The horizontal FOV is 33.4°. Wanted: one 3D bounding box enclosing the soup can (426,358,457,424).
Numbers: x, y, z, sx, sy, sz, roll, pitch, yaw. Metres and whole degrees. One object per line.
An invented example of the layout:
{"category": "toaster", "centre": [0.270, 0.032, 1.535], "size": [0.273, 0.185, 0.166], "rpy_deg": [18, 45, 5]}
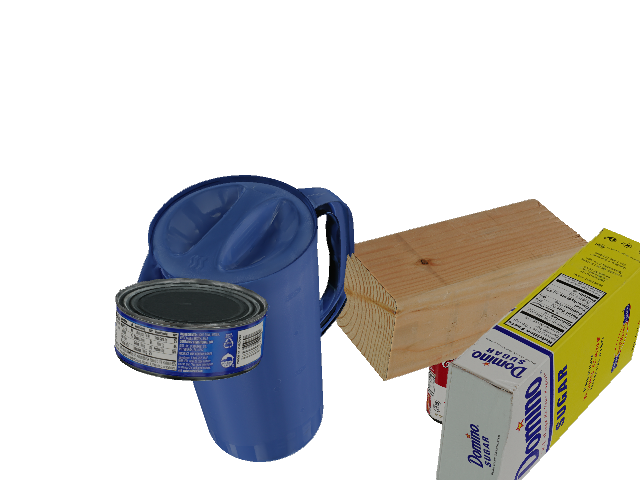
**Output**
{"category": "soup can", "centre": [0.160, 0.158, 1.250], "size": [0.068, 0.102, 0.068], "rpy_deg": [1, 22, -1]}

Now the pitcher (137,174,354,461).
{"category": "pitcher", "centre": [-0.050, 0.070, 0.907], "size": [0.149, 0.243, 0.145], "rpy_deg": [3, 42, 11]}

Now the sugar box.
{"category": "sugar box", "centre": [0.137, 0.072, 0.634], "size": [0.048, 0.093, 0.175], "rpy_deg": [24, 41, 29]}

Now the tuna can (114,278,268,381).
{"category": "tuna can", "centre": [-0.074, 0.049, 0.606], "size": [0.086, 0.034, 0.086], "rpy_deg": [5, 14, -1]}

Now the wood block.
{"category": "wood block", "centre": [0.128, 0.040, 0.958], "size": [0.205, 0.090, 0.091], "rpy_deg": [-14, 39, -25]}
